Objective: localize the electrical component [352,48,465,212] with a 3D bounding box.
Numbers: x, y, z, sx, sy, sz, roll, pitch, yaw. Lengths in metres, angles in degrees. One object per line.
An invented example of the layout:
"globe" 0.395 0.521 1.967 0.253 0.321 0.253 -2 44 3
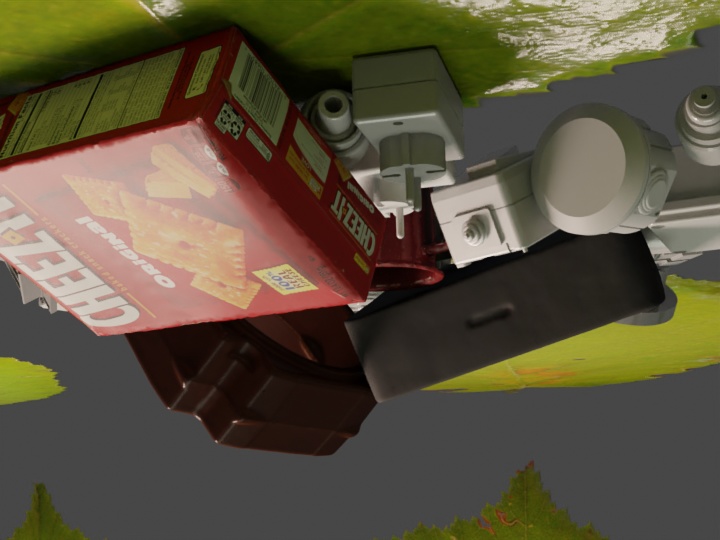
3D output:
"electrical component" 0.029 -0.072 0.605 0.047 0.075 0.083 -5 168 15

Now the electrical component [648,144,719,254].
"electrical component" 0.262 -0.054 0.762 0.109 0.056 0.109 -7 167 25

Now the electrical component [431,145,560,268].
"electrical component" 0.094 -0.045 0.710 0.062 0.061 0.096 -14 -171 45

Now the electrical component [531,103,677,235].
"electrical component" 0.151 -0.061 0.667 0.080 0.080 0.051 -13 169 43

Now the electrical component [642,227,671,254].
"electrical component" 0.233 -0.034 0.882 0.081 0.043 0.043 -4 168 10

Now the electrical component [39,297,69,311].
"electrical component" -0.230 0.001 0.948 0.096 0.061 0.061 -11 164 39

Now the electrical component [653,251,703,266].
"electrical component" 0.257 -0.024 0.930 0.055 0.048 0.066 -6 170 -14

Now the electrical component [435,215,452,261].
"electrical component" 0.084 -0.035 0.852 0.066 0.047 0.077 -13 169 41

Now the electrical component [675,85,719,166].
"electrical component" 0.205 -0.089 0.630 0.040 0.040 0.078 -6 167 22

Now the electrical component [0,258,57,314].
"electrical component" -0.246 -0.017 0.842 0.063 0.078 0.121 -28 177 -19

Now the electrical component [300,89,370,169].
"electrical component" -0.015 -0.084 0.620 0.043 0.043 0.062 -1 167 -1

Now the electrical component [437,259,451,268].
"electrical component" 0.040 0.006 1.040 0.077 0.047 0.066 -10 165 34

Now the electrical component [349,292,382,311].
"electrical component" 0.000 0.000 0.977 0.054 0.059 0.095 6 166 -32

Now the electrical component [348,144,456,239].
"electrical component" 0.015 -0.056 0.678 0.083 0.075 0.047 -5 167 17
